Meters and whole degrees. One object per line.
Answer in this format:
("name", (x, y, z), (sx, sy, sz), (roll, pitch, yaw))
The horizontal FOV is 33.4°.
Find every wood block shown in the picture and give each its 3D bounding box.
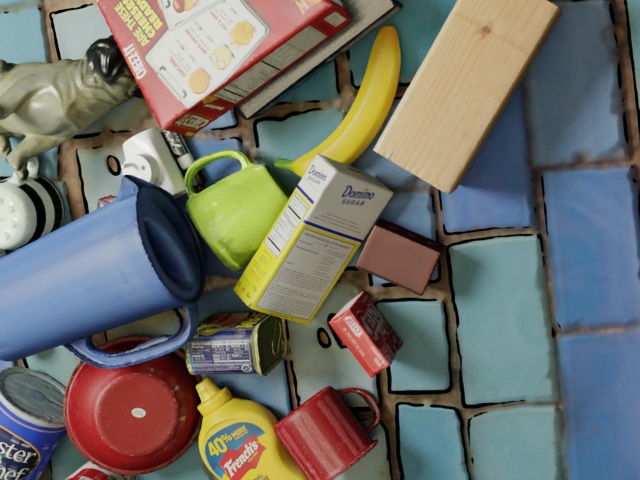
("wood block", (0.148, -0.159, 1.064), (0.091, 0.090, 0.206), (32, 105, 7))

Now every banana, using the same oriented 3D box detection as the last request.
("banana", (0.032, -0.130, 1.123), (0.069, 0.037, 0.198), (41, 106, 3))

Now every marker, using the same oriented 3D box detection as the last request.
("marker", (-0.159, -0.110, 1.182), (0.020, 0.020, 0.121), (-26, 93, 16))

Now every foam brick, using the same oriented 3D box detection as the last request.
("foam brick", (0.086, 0.017, 1.128), (0.078, 0.053, 0.051), (23, 104, 7))

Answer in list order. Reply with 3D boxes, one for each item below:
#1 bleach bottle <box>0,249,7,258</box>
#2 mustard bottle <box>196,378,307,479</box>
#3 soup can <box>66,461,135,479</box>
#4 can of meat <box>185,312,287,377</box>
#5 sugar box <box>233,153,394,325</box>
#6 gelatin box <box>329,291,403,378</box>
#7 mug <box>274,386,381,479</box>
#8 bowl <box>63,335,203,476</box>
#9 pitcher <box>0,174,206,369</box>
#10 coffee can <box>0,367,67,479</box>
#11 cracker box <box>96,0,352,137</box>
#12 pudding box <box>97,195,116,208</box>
("bleach bottle", (-0.406, 0.022, 1.242), (0.103, 0.068, 0.251), (-33, 93, 17))
("mustard bottle", (-0.081, 0.240, 1.201), (0.096, 0.058, 0.191), (-33, 90, 19))
("soup can", (-0.263, 0.295, 1.231), (0.068, 0.102, 0.068), (2, 100, 13))
("can of meat", (-0.090, 0.112, 1.161), (0.084, 0.102, 0.057), (-3, 99, 16))
("sugar box", (-0.007, 0.001, 1.127), (0.048, 0.093, 0.176), (44, 108, 44))
("gelatin box", (0.051, 0.098, 1.130), (0.030, 0.089, 0.073), (-36, 90, 16))
("mug", (0.013, 0.207, 1.165), (0.117, 0.093, 0.081), (-35, 85, -15))
("bowl", (-0.205, 0.190, 1.193), (0.162, 0.055, 0.162), (-1, 93, -12))
("pitcher", (-0.249, 0.053, 1.133), (0.243, 0.149, 0.145), (-22, 138, 18))
("coffee can", (-0.360, 0.234, 1.244), (0.103, 0.102, 0.140), (34, 105, 6))
("cracker box", (-0.096, -0.230, 1.069), (0.214, 0.072, 0.164), (-33, 74, 18))
("pudding box", (-0.210, 0.014, 1.204), (0.090, 0.039, 0.113), (13, 102, 11))
